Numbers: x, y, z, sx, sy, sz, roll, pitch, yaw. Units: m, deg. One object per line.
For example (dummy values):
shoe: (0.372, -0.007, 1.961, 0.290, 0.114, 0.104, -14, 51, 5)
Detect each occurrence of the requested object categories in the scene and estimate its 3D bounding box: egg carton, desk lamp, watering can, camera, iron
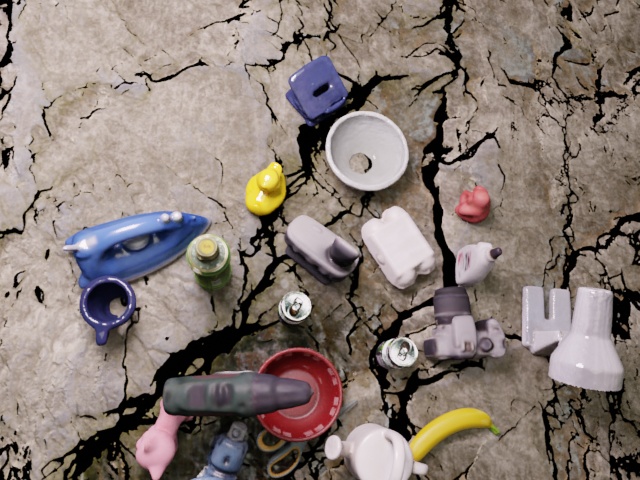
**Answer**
egg carton: (0.152, 0.015, 1.115, 0.107, 0.069, 0.150, -32, 83, -14)
desk lamp: (0.458, 0.172, 1.046, 0.118, 0.213, 0.203, 6, 75, -7)
watering can: (0.096, 0.367, 0.955, 0.173, 0.194, 0.101, -6, 77, -9)
camera: (0.272, 0.157, 1.081, 0.143, 0.100, 0.137, -1, 76, -9)
iron: (-0.320, -0.009, 1.014, 0.258, 0.141, 0.118, -22, 80, -13)

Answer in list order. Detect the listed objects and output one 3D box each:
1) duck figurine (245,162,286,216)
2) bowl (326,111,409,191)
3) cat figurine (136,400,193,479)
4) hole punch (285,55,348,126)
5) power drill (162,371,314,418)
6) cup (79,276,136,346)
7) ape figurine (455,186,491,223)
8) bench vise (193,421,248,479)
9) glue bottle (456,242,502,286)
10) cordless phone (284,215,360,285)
duck figurine: (-0.103, -0.102, 1.097, 0.077, 0.086, 0.105, 27, 74, -1)
bowl: (0.088, -0.168, 1.148, 0.167, 0.074, 0.167, 2, 76, -8)
cat figurine: (-0.262, 0.326, 0.952, 0.067, 0.117, 0.128, 22, 74, -2)
hole punch: (-0.002, -0.302, 1.159, 0.109, 0.091, 0.101, -37, 84, -15)
power drill: (-0.135, 0.252, 0.942, 0.230, 0.208, 0.075, -1, 76, -8)
cup: (-0.363, 0.128, 0.998, 0.092, 0.095, 0.118, 6, 75, -7)
ape figurine: (0.313, -0.075, 1.149, 0.078, 0.092, 0.076, -25, 81, -13)
bench vise: (-0.175, 0.393, 0.896, 0.121, 0.219, 0.207, 3, 76, -7)
glue bottle: (0.302, 0.038, 1.077, 0.037, 0.173, 0.078, 5, 76, -7)
cordless phone: (0.010, 0.004, 1.036, 0.147, 0.185, 0.094, 34, 74, 1)
